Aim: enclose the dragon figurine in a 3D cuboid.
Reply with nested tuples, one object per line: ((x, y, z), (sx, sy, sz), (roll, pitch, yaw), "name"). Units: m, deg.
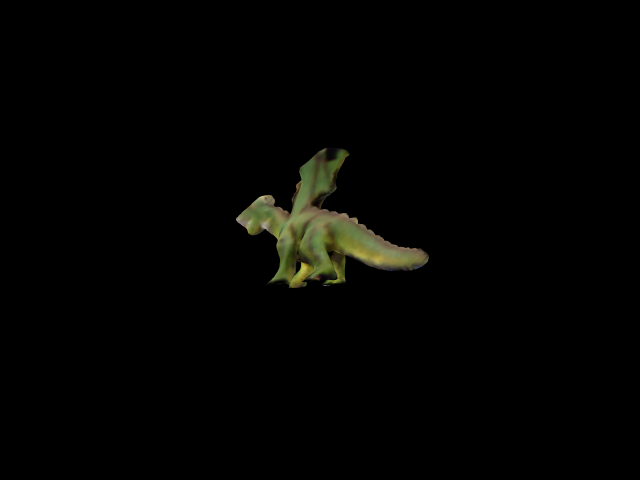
((0.003, -0.043, 0.850), (0.407, 0.246, 0.121), (-13, -20, 40), "dragon figurine")
